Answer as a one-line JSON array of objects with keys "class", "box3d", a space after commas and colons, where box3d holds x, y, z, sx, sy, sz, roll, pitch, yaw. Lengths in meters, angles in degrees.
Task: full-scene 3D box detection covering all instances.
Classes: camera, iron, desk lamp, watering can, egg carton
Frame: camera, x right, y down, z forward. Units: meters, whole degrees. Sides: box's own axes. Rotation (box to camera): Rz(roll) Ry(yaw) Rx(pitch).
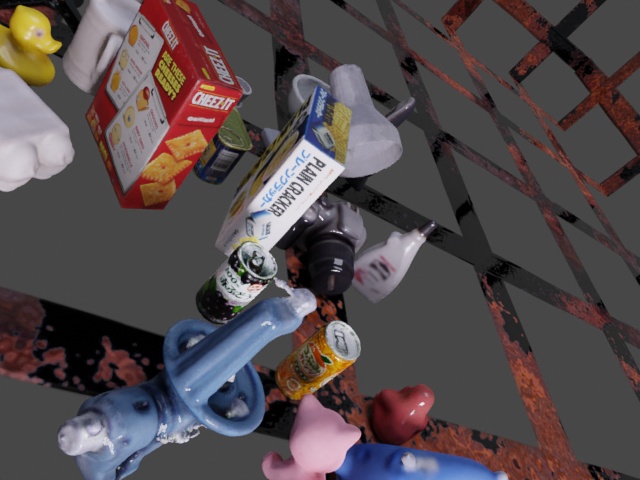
[{"class": "camera", "box3d": [0.008, 0.003, 0.853, 0.143, 0.100, 0.136, 28, 36, -24]}, {"class": "iron", "box3d": [0.134, 0.282, 0.647, 0.259, 0.141, 0.118, 20, 40, -33]}, {"class": "desk lamp", "box3d": [0.019, -0.170, 0.951, 0.118, 0.213, 0.203, 5, 50, -45]}, {"class": "watering can", "box3d": [-0.274, -0.303, 0.793, 0.101, 0.193, 0.172, 7, 49, -44]}, {"class": "egg carton", "box3d": [-0.352, -0.126, 0.628, 0.150, 0.069, 0.107, 45, 33, 1]}]

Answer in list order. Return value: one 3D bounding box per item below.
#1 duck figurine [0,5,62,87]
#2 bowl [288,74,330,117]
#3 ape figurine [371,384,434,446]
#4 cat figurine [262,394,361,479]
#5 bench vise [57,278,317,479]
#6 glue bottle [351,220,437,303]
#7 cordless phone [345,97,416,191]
[{"class": "duck figurine", "box3d": [-0.379, -0.258, 0.727, 0.105, 0.086, 0.077, 33, 35, -18]}, {"class": "bowl", "box3d": [-0.004, -0.244, 1.135, 0.168, 0.074, 0.167, 29, 36, -23]}, {"class": "ape figurine", "box3d": [0.113, 0.218, 0.740, 0.078, 0.092, 0.076, 45, 33, 1]}, {"class": "cat figurine", "box3d": [-0.003, 0.228, 0.577, 0.067, 0.117, 0.127, 22, 39, -31]}, {"class": "bench vise", "box3d": [-0.100, 0.127, 0.488, 0.121, 0.219, 0.208, 46, 33, 1]}, {"class": "glue bottle", "box3d": [0.116, 0.024, 0.882, 0.078, 0.173, 0.037, 43, 33, -2]}, {"class": "cordless phone", "box3d": [0.107, -0.198, 1.105, 0.094, 0.184, 0.147, 37, 34, -12]}]
